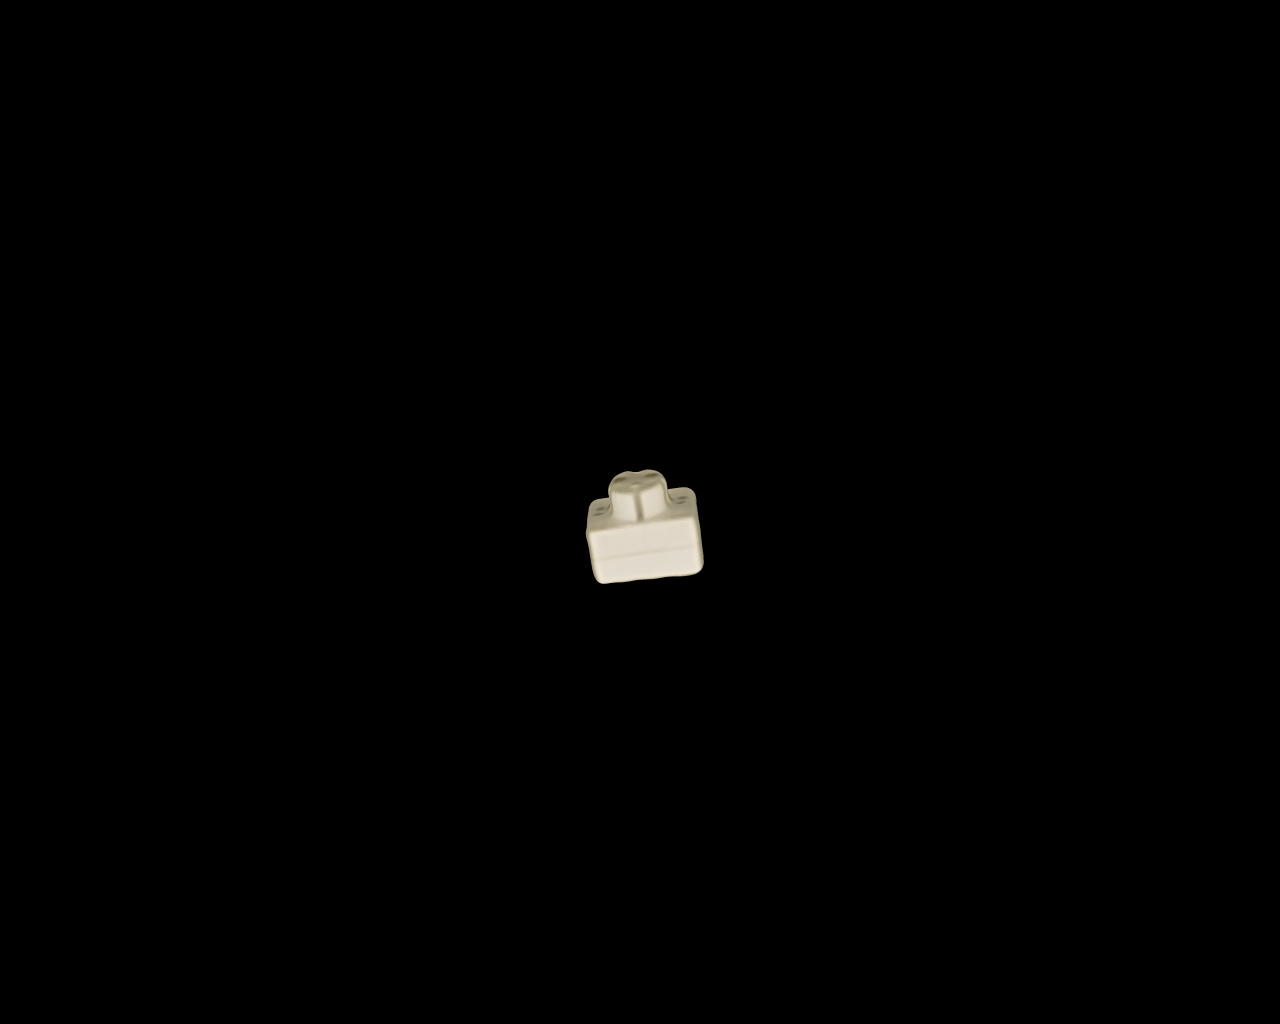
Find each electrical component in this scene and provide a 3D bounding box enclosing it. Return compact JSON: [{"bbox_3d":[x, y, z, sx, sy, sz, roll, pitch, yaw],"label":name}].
[{"bbox_3d":[0.001,-0.003,0.650,0.066,0.076,0.047,-8,24,3],"label":"electrical component"}]
